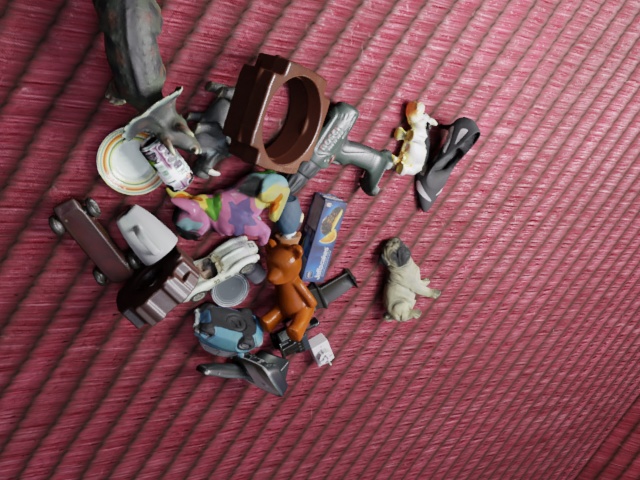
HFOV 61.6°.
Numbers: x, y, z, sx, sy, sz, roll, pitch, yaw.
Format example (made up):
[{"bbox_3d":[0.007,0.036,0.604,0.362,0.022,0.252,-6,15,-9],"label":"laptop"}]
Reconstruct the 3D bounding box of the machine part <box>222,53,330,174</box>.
[{"bbox_3d":[-0.081,-0.236,1.025,0.201,0.087,0.200,1,111,-60],"label":"machine part"}]

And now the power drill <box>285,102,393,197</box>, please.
[{"bbox_3d":[0.045,-0.169,1.179,0.207,0.086,0.232,24,100,-27],"label":"power drill"}]

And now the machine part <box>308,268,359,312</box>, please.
[{"bbox_3d":[0.026,0.121,1.319,0.139,0.039,0.084,-27,117,-13],"label":"machine part"}]

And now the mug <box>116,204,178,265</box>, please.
[{"bbox_3d":[-0.340,-0.011,1.031,0.081,0.110,0.107,-39,111,0],"label":"mug"}]

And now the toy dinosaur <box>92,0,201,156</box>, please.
[{"bbox_3d":[-0.295,-0.317,0.857,0.131,0.192,0.404,-19,121,-21],"label":"toy dinosaur"}]

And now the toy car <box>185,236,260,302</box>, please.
[{"bbox_3d":[-0.222,0.060,1.130,0.202,0.074,0.056,-31,154,-12],"label":"toy car"}]

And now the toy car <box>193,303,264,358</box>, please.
[{"bbox_3d":[-0.213,0.212,1.200,0.161,0.109,0.102,14,123,-23],"label":"toy car"}]

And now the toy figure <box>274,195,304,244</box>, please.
[{"bbox_3d":[-0.069,-0.024,1.190,0.058,0.064,0.154,-43,142,-52],"label":"toy figure"}]

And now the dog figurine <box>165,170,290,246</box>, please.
[{"bbox_3d":[-0.192,-0.077,1.074,0.219,0.109,0.191,18,106,-30],"label":"dog figurine"}]

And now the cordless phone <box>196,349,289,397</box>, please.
[{"bbox_3d":[-0.175,0.300,1.221,0.184,0.147,0.088,15,85,-44],"label":"cordless phone"}]

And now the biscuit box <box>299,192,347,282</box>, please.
[{"bbox_3d":[-0.003,-0.004,1.233,0.063,0.059,0.202,7,109,-30],"label":"biscuit box"}]

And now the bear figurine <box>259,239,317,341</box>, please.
[{"bbox_3d":[-0.078,0.103,1.165,0.132,0.120,0.195,-51,139,-35],"label":"bear figurine"}]

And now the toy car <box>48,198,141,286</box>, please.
[{"bbox_3d":[-0.425,0.002,1.019,0.089,0.053,0.201,-26,125,1],"label":"toy car"}]

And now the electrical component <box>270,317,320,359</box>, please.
[{"bbox_3d":[-0.055,0.234,1.309,0.119,0.075,0.047,-26,121,-18],"label":"electrical component"}]

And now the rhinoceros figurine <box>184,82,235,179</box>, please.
[{"bbox_3d":[-0.201,-0.209,1.033,0.112,0.073,0.190,22,99,-44],"label":"rhinoceros figurine"}]

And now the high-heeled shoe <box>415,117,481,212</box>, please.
[{"bbox_3d":[0.306,-0.168,1.267,0.086,0.145,0.248,-3,112,-25],"label":"high-heeled shoe"}]

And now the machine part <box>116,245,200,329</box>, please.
[{"bbox_3d":[-0.318,0.087,1.046,0.179,0.180,0.056,-42,121,-5],"label":"machine part"}]

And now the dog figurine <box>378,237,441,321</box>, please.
[{"bbox_3d":[0.187,0.103,1.371,0.172,0.121,0.190,-47,111,-5],"label":"dog figurine"}]

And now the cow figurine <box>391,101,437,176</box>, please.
[{"bbox_3d":[0.225,-0.233,1.241,0.098,0.068,0.167,0,116,-33],"label":"cow figurine"}]
